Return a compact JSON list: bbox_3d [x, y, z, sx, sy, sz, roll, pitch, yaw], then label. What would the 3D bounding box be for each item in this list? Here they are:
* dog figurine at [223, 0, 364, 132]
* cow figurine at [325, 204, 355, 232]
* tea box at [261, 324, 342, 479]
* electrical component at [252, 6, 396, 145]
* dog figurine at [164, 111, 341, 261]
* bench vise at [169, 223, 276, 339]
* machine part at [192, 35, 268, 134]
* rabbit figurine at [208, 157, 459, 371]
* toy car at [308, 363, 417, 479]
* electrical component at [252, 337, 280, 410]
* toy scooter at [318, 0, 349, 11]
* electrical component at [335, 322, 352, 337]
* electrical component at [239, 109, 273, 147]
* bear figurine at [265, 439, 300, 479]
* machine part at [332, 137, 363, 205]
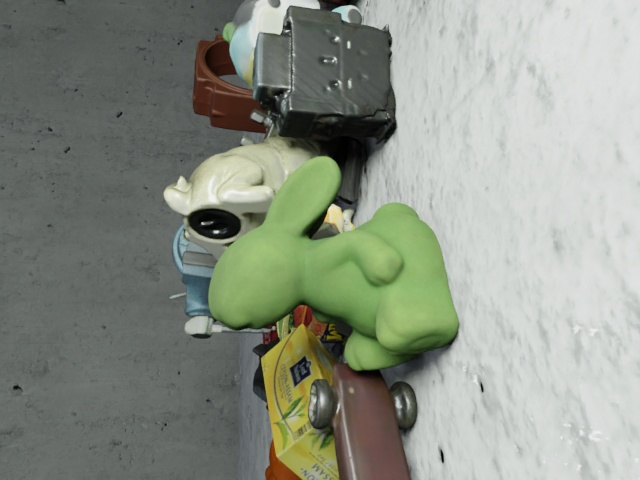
[{"bbox_3d":[-0.047,-0.202,0.677,0.219,0.191,0.108,-20,71,62],"label":"dog figurine"},{"bbox_3d":[-0.001,0.000,0.658,0.167,0.098,0.068,-14,68,58],"label":"cow figurine"},{"bbox_3d":[0.000,0.171,0.547,0.098,0.068,0.170,48,-175,-19],"label":"tea box"},{"bbox_3d":[0.003,-0.156,0.516,0.058,0.134,0.115,130,139,-68],"label":"electrical component"},{"bbox_3d":[-0.063,-0.080,0.555,0.121,0.172,0.190,-30,48,36],"label":"dog figurine"},{"bbox_3d":[-0.149,0.048,0.757,0.240,0.129,0.224,115,149,-60],"label":"bench vise"},{"bbox_3d":[-0.133,-0.295,1.005,0.087,0.201,0.201,108,161,-47],"label":"machine part"},{"bbox_3d":[0.002,0.019,0.409,0.121,0.170,0.159,134,136,-71],"label":"rabbit figurine"},{"bbox_3d":[0.041,0.185,0.398,0.202,0.089,0.053,-102,22,-44],"label":"toy car"},{"bbox_3d":[-0.047,0.175,0.682,0.048,0.075,0.119,25,123,36],"label":"electrical component"},{"bbox_3d":[-0.002,-0.341,0.714,0.184,0.075,0.135,-117,32,-76],"label":"toy scooter"},{"bbox_3d":[0.027,0.062,0.548,0.102,0.045,0.078,21,111,60],"label":"electrical component"},{"bbox_3d":[-0.047,-0.118,0.650,0.063,0.094,0.021,-69,19,-4],"label":"electrical component"},{"bbox_3d":[-0.020,0.308,0.686,0.195,0.132,0.120,-64,23,22],"label":"bear figurine"},{"bbox_3d":[0.022,-0.090,0.650,0.139,0.039,0.084,-129,37,-69],"label":"machine part"}]
